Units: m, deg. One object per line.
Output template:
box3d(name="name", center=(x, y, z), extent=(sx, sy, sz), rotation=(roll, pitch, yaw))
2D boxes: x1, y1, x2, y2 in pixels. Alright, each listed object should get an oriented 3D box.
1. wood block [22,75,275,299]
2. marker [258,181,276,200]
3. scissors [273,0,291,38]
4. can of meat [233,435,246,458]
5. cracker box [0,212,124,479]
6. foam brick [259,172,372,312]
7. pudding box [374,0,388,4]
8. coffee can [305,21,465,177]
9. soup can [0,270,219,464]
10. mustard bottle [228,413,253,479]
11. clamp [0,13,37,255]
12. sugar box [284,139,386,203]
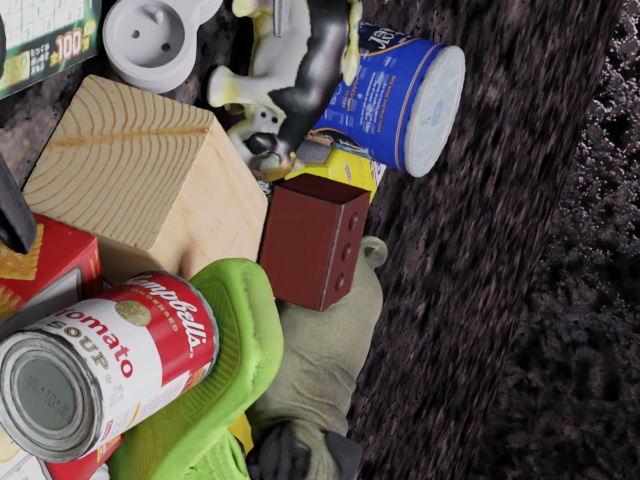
box3d(name="wood block", center=(-0.092, -0.009, 0.685), extent=(0.090, 0.091, 0.206), rotation=(-66, 160, -15))
box3d(name="marker", center=(-0.048, -0.054, 0.871), extent=(0.020, 0.020, 0.121), rotation=(-62, 160, -22))
box3d(name="scissors", center=(-0.002, -0.243, 0.704), extent=(0.096, 0.016, 0.202), rotation=(-20, 117, -28))
box3d(name="can of meat", center=(-0.115, 0.175, 0.792), extent=(0.057, 0.102, 0.084), rotation=(81, 32, -56))
box3d(name="cracker box", center=(-0.195, 0.107, 0.550), extent=(0.213, 0.072, 0.164), rotation=(-49, 151, -44))
box3d(name="foam brick", center=(-0.005, 0.001, 0.714), extent=(0.052, 0.051, 0.078), rotation=(-30, 135, -64))
box3d(name="pudding box", center=(0.065, -0.276, 0.931), extent=(0.113, 0.039, 0.090), rotation=(-55, 157, -32))
box3d(name="coffee can", center=(0.029, -0.118, 0.829), extent=(0.102, 0.140, 0.103), rotation=(-54, 155, -39))
box3d(name="soup can", center=(-0.106, 0.061, 0.533), extent=(0.102, 0.069, 0.068), rotation=(-28, 135, -60))
box3d(name="mustard bottle", center=(-0.032, 0.148, 1.058), extent=(0.191, 0.058, 0.096), rotation=(-44, 154, -52))
box3d(name="clamp", center=(-0.182, -0.051, 0.470), extent=(0.120, 0.039, 0.171), rotation=(-37, 134, -51))
box3d(name="sugar box", center=(0.018, -0.063, 0.927), extent=(0.176, 0.048, 0.093), rotation=(-61, 148, -53))
